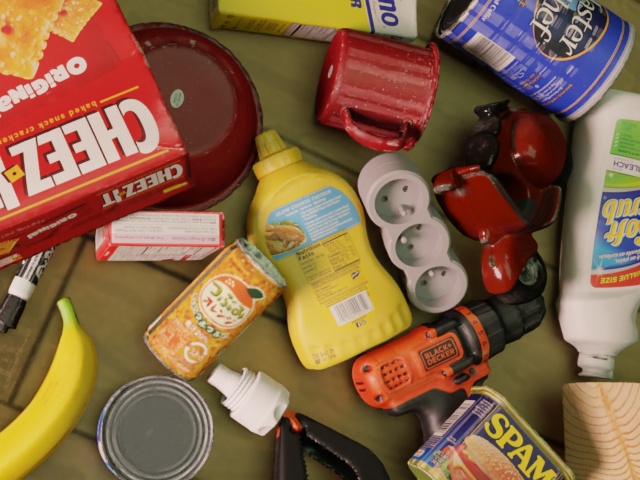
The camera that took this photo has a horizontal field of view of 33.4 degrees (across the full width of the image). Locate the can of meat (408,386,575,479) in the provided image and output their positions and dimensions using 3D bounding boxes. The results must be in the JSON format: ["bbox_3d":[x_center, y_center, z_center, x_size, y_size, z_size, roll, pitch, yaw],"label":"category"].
[{"bbox_3d":[0.129,0.177,0.820,0.084,0.057,0.102,-43,94,-16],"label":"can of meat"}]

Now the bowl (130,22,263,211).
[{"bbox_3d":[-0.116,-0.103,0.842,0.162,0.055,0.162,3,80,-18],"label":"bowl"}]

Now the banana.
[{"bbox_3d":[-0.224,0.138,0.782,0.069,0.037,0.197,35,70,9],"label":"banana"}]

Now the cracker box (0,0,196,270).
[{"bbox_3d":[-0.206,-0.108,0.761,0.164,0.072,0.214,-24,72,-9],"label":"cracker box"}]

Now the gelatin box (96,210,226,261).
[{"bbox_3d":[-0.122,-0.004,0.814,0.089,0.073,0.030,0,81,-18],"label":"gelatin box"}]

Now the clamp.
[{"bbox_3d":[0.022,0.219,0.794,0.164,0.036,0.210,-26,60,-35],"label":"clamp"}]

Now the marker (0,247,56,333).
[{"bbox_3d":[-0.215,0.015,0.810,0.020,0.020,0.121,27,74,-13],"label":"marker"}]

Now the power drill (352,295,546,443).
[{"bbox_3d":[0.137,0.147,0.888,0.184,0.057,0.187,-22,87,-18],"label":"power drill"}]

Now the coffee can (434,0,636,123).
[{"bbox_3d":[0.186,-0.182,0.928,0.140,0.103,0.102,31,73,-11],"label":"coffee can"}]

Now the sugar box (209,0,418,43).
[{"bbox_3d":[-0.004,-0.218,0.901,0.176,0.048,0.093,2,81,-17],"label":"sugar box"}]

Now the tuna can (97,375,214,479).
[{"bbox_3d":[-0.126,0.146,0.812,0.086,0.034,0.086,3,81,-18],"label":"tuna can"}]

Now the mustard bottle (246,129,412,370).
[{"bbox_3d":[-0.006,0.001,0.860,0.096,0.058,0.191,-24,90,-14],"label":"mustard bottle"}]

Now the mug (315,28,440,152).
[{"bbox_3d":[0.045,-0.118,0.874,0.081,0.093,0.117,12,51,-11],"label":"mug"}]

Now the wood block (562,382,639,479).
[{"bbox_3d":[0.310,0.165,0.897,0.205,0.090,0.091,6,80,-34],"label":"wood block"}]

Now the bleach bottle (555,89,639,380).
[{"bbox_3d":[0.265,-0.001,0.950,0.102,0.068,0.251,11,81,-16],"label":"bleach bottle"}]
